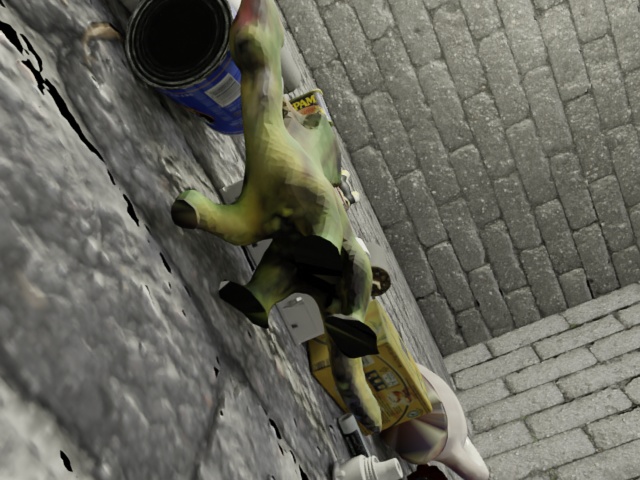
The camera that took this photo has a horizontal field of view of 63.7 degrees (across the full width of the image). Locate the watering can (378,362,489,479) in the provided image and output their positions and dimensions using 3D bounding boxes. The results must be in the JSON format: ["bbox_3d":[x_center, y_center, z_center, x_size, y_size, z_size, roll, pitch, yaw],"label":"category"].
[{"bbox_3d":[0.127,0.226,0.808,0.353,0.103,0.221,50,8,32],"label":"watering can"}]

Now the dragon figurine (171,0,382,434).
[{"bbox_3d":[0.001,-0.024,0.481,0.249,0.122,0.401,-74,150,-45],"label":"dragon figurine"}]
